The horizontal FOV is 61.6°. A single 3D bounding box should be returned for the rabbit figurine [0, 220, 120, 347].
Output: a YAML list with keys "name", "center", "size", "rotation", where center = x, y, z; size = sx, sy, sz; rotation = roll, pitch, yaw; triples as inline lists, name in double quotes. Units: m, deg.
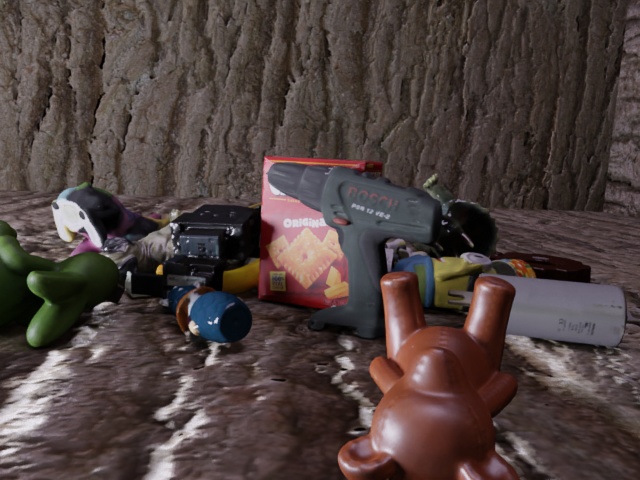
- name: "rabbit figurine"
  center: [-0.320, 0.045, 0.621]
  size: [0.170, 0.121, 0.159]
  rotation: [-4, 17, -25]

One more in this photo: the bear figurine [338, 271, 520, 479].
- name: "bear figurine"
  center: [0.085, 0.096, 0.395]
  size: [0.120, 0.131, 0.196]
  rotation: [3, 2, 18]

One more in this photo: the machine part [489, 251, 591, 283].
- name: "machine part"
  center: [0.399, 0.060, 0.983]
  size: [0.179, 0.056, 0.179]
  rotation: [4, 9, -1]

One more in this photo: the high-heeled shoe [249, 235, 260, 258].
- name: "high-heeled shoe"
  center: [-0.002, -0.003, 0.881]
  size: [0.249, 0.086, 0.145]
  rotation: [-25, 32, -27]

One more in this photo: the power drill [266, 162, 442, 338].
- name: "power drill"
  center: [0.032, 0.012, 0.684]
  size: [0.232, 0.207, 0.086]
  rotation: [8, 4, 17]

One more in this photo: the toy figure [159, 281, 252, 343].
- name: "toy figure"
  center: [-0.138, 0.085, 0.635]
  size: [0.064, 0.057, 0.155]
  rotation: [4, 1, -38]

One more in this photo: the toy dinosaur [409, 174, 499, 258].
- name: "toy dinosaur"
  center: [0.262, 0.001, 1.085]
  size: [0.192, 0.131, 0.404]
  rotation: [49, 2, 23]

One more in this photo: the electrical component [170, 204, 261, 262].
- name: "electrical component"
  center: [-0.152, -0.010, 0.796]
  size: [0.115, 0.058, 0.134]
  rotation: [0, 19, 10]

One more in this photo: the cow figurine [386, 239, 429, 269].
- name: "cow figurine"
  center: [0.121, 0.034, 1.020]
  size: [0.168, 0.068, 0.098]
  rotation: [9, 10, 34]

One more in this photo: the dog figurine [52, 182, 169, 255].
- name: "dog figurine"
  center: [-0.346, -0.029, 0.968]
  size: [0.109, 0.191, 0.219]
  rotation: [0, 21, 28]

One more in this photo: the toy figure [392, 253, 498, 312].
- name: "toy figure"
  center: [0.173, 0.065, 0.797]
  size: [0.180, 0.089, 0.082]
  rotation: [-6, 22, 4]

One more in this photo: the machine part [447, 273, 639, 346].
- name: "machine part"
  center: [0.286, 0.088, 0.681]
  size: [0.243, 0.079, 0.079]
  rotation: [6, 9, 15]

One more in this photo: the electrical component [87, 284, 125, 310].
- name: "electrical component"
  center: [-0.321, 0.068, 0.746]
  size: [0.102, 0.045, 0.078]
  rotation: [16, -13, 48]

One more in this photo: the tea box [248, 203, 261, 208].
- name: "tea box"
  center: [-0.120, -0.023, 1.009]
  size: [0.098, 0.068, 0.169]
  rotation: [-31, 2, 18]

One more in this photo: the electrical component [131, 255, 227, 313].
- name: "electrical component"
  center: [-0.189, 0.061, 0.725]
  size: [0.119, 0.074, 0.048]
  rotation: [1, 9, 8]

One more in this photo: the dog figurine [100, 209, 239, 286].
- name: "dog figurine"
  center: [-0.245, 0.035, 0.871]
  size: [0.173, 0.121, 0.190]
  rotation: [3, 21, 24]
